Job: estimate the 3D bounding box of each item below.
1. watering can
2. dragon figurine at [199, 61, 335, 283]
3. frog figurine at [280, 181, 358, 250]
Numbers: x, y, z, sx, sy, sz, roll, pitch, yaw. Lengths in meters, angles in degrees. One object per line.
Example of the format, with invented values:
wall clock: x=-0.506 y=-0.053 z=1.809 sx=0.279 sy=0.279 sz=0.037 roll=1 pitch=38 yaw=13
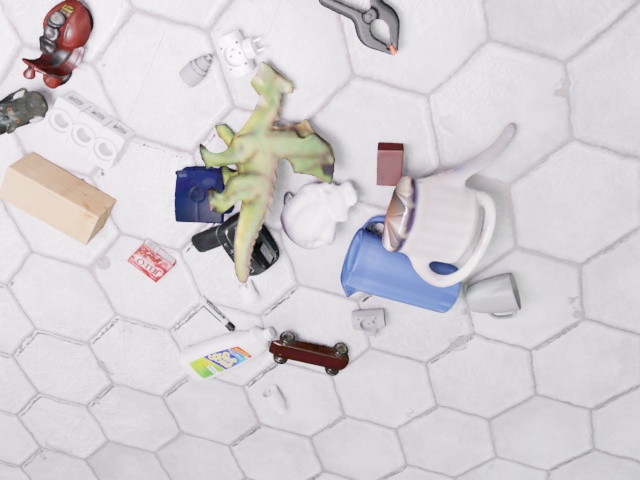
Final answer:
watering can: x=0.247 y=-0.075 z=1.005 sx=0.224 sy=0.105 sz=0.344 roll=11 pitch=102 yaw=-13
dragon figurine: x=-0.090 y=-0.133 z=1.001 sx=0.242 sy=0.123 sz=0.408 roll=-10 pitch=97 yaw=10
frog figurine: x=0.003 y=-0.054 z=1.065 sx=0.158 sy=0.124 sz=0.137 roll=-14 pitch=97 yaw=27
